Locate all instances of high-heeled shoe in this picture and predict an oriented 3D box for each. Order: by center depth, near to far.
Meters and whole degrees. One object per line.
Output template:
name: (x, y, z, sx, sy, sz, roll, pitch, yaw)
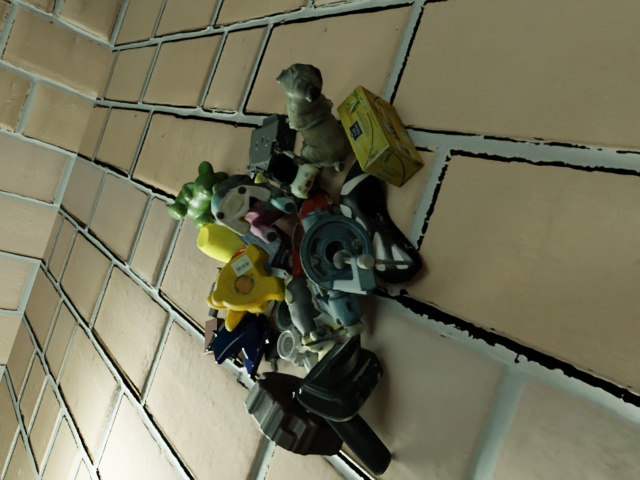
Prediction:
high-heeled shoe: (0.111, -0.048, 0.914, 0.145, 0.086, 0.248, -9, 73, 44)

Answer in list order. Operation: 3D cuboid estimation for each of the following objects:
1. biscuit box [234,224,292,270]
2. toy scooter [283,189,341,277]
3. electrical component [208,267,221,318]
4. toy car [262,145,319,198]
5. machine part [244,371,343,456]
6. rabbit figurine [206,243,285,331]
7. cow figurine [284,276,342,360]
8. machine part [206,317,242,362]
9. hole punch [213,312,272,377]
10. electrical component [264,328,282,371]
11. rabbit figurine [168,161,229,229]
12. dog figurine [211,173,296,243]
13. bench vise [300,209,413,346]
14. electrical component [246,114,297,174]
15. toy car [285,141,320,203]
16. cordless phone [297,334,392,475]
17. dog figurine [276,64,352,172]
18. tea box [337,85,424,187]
biscuit box: (-0.121, -0.005, 1.184, 0.203, 0.059, 0.062, 38, 107, 49)
toy scooter: (-0.002, -0.003, 1.031, 0.135, 0.075, 0.183, 24, 97, 53)
electrical component: (-0.222, 0.126, 1.262, 0.075, 0.047, 0.119, 0, 76, 50)
toy car: (-0.061, -0.138, 1.081, 0.073, 0.056, 0.202, -65, 29, 9)
machine part: (-0.035, 0.282, 0.887, 0.180, 0.179, 0.056, 33, 99, 50)
rabbit figurine: (-0.137, 0.106, 1.064, 0.162, 0.173, 0.122, -43, 78, 0)
cow figurine: (-0.014, 0.142, 0.966, 0.068, 0.098, 0.167, -47, 40, 37)
machine part: (-0.188, 0.193, 1.184, 0.139, 0.084, 0.039, -65, 5, -6)
hole punch: (-0.161, 0.203, 1.106, 0.115, 0.092, 0.142, -66, 16, 7)
electrical component: (-0.087, 0.216, 1.087, 0.063, 0.021, 0.094, -36, 49, 36)
rabbit figurine: (-0.296, -0.122, 1.397, 0.170, 0.121, 0.159, -33, 29, 56)
dog figurine: (-0.144, -0.086, 1.119, 0.108, 0.191, 0.219, -64, 24, 12)
bench vise: (0.037, 0.056, 0.839, 0.241, 0.129, 0.223, 172, 91, -73)
electrical component: (-0.114, -0.226, 1.265, 0.115, 0.058, 0.134, -8, 70, 46)
toy car: (-0.023, -0.172, 1.142, 0.089, 0.053, 0.202, 16, 87, 48)
cordless phone: (0.066, 0.256, 0.841, 0.184, 0.146, 0.089, 51, 127, 2)
dog figurine: (-0.005, -0.223, 1.006, 0.121, 0.190, 0.172, -41, 79, 1)
tea box: (0.104, -0.185, 0.958, 0.068, 0.098, 0.170, -44, 45, 29)
